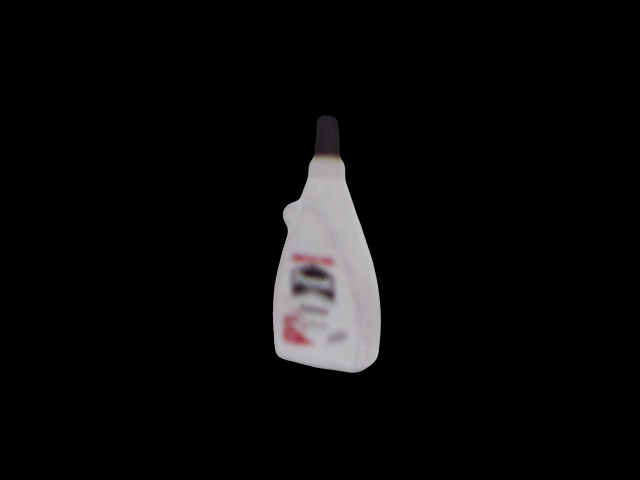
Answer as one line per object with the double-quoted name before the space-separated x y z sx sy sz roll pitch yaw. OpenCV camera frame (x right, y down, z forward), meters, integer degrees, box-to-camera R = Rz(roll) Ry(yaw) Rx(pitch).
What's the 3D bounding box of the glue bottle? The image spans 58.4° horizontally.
"glue bottle" 0.004 0.001 0.400 0.078 0.173 0.037 4 8 28
